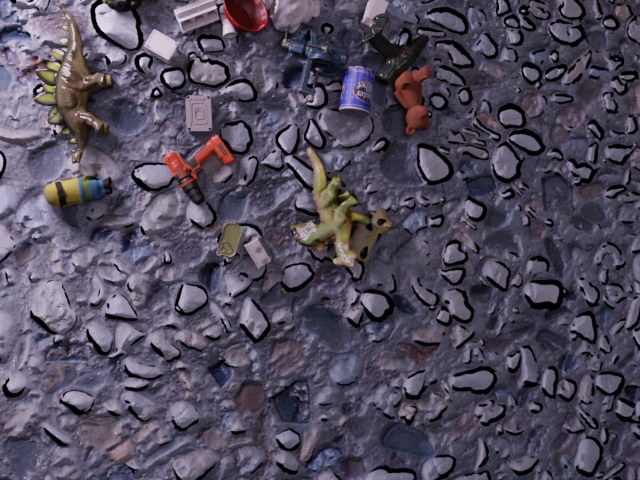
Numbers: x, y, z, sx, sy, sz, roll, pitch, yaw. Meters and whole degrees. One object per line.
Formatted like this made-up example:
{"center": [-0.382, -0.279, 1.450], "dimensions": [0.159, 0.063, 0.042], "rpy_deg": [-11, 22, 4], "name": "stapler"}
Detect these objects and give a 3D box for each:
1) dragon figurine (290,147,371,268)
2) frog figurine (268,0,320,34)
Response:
{"center": [0.005, -0.083, 1.656], "dimensions": [0.242, 0.121, 0.415], "rpy_deg": [-40, 71, 3], "name": "dragon figurine"}
{"center": [-0.075, -0.727, 1.648], "dimensions": [0.159, 0.125, 0.134], "rpy_deg": [7, 122, -22], "name": "frog figurine"}
